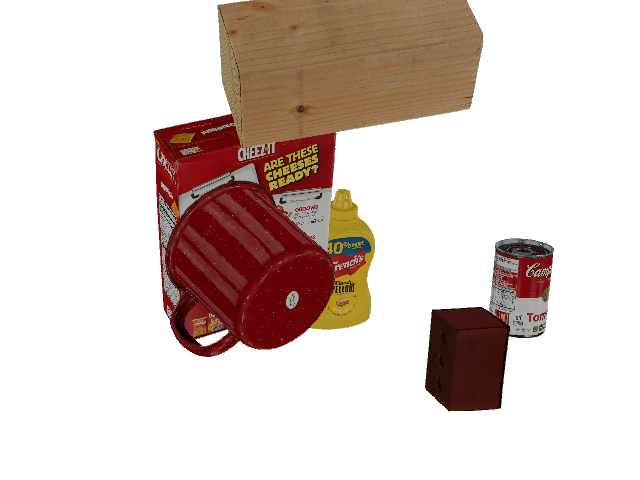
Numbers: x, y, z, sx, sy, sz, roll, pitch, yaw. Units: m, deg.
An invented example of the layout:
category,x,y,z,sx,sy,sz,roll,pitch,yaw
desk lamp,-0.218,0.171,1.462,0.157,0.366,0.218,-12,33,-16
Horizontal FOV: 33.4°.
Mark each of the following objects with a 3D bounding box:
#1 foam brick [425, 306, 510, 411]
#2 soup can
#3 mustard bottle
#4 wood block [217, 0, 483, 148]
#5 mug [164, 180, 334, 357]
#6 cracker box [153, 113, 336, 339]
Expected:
category,x,y,z,sx,sy,sz,roll,pitch,yaw
foam brick,0.126,0.102,0.925,0.051,0.078,0.053,-3,17,-20
soup can,0.235,0.056,1.254,0.068,0.102,0.068,2,16,-1
mustard bottle,0.024,0.022,1.418,0.096,0.192,0.058,-5,26,-17
wood block,0.023,-0.155,0.915,0.206,0.090,0.091,-11,-36,-10
mug,-0.053,0.028,0.717,0.082,0.117,0.093,41,-5,37
cracker box,-0.075,-0.020,1.050,0.164,0.214,0.072,-16,39,-24
